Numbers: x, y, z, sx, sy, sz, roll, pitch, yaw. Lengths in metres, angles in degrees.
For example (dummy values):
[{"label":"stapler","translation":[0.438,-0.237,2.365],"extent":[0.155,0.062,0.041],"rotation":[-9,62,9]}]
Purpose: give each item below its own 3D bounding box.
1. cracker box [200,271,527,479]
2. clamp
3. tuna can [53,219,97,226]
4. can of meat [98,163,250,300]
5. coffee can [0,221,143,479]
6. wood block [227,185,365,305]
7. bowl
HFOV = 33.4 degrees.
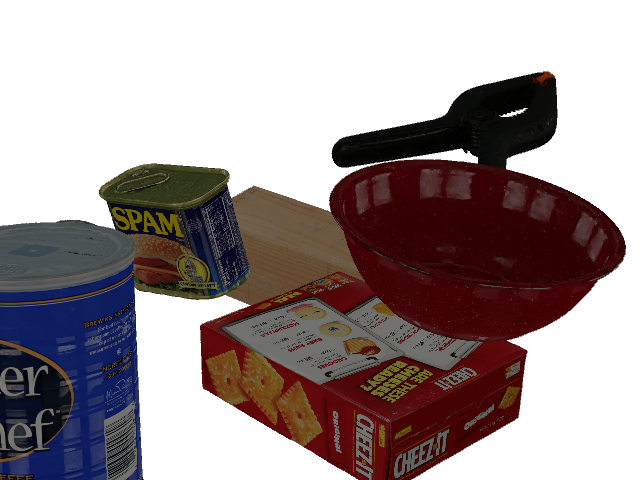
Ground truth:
[{"label":"cracker box","translation":[0.031,0.106,0.865],"extent":[0.163,0.072,0.214],"rotation":[-19,29,-40]},{"label":"clamp","translation":[0.137,-0.084,0.884],"extent":[0.209,0.036,0.165],"rotation":[-28,41,-28]},{"label":"tuna can","translation":[-0.249,0.020,1.056],"extent":[0.086,0.034,0.086],"rotation":[2,44,-2]},{"label":"can of meat","translation":[-0.107,-0.006,0.796],"extent":[0.102,0.084,0.057],"rotation":[7,33,35]},{"label":"coffee can","translation":[-0.146,0.070,0.561],"extent":[0.103,0.140,0.103],"rotation":[0,16,0]},{"label":"wood block","translation":[-0.011,0.026,1.076],"extent":[0.206,0.091,0.090],"rotation":[20,33,29]},{"label":"bowl","translation":[0.082,0.010,0.592],"extent":[0.162,0.055,0.162],"rotation":[6,25,-3]}]
